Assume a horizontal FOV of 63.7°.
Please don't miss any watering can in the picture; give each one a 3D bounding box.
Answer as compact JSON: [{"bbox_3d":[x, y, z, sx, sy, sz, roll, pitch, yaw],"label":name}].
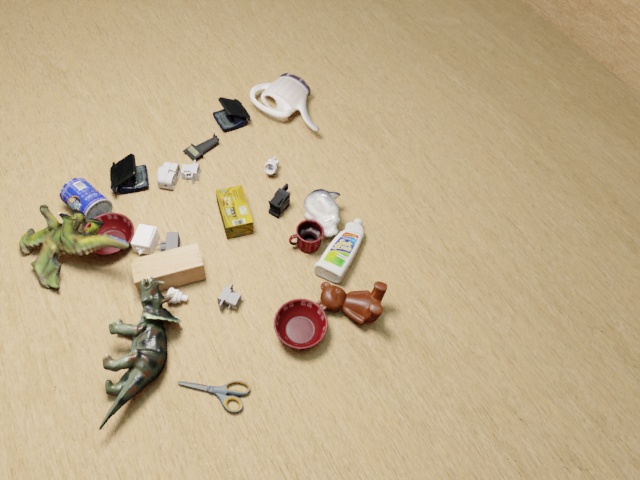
[{"bbox_3d":[-0.113,-0.559,2.082,0.349,0.229,0.101,28,-33,13],"label":"watering can"}]

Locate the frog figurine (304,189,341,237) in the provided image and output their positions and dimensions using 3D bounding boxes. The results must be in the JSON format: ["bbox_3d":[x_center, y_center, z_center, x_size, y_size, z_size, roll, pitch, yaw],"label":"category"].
[{"bbox_3d":[0.005,-0.089,1.766,0.137,0.163,0.121,-11,-29,27],"label":"frog figurine"}]

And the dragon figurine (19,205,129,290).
[{"bbox_3d":[-0.779,0.036,1.582,0.413,0.242,0.122,24,3,23],"label":"dragon figurine"}]
